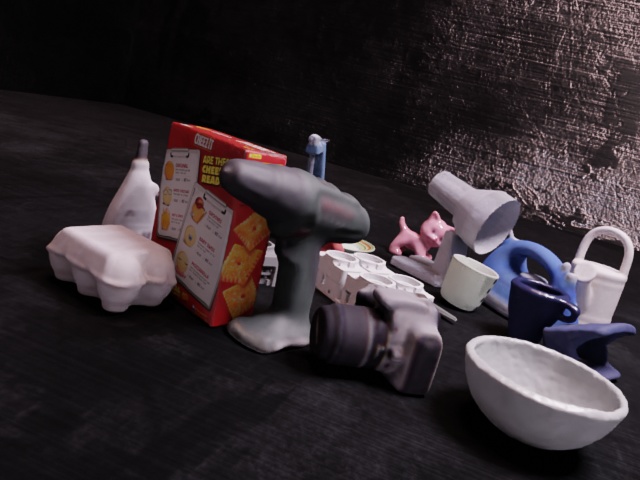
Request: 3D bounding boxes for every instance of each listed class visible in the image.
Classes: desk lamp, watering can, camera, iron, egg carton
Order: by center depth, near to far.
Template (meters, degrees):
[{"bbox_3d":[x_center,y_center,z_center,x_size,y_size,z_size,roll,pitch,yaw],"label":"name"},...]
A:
[{"bbox_3d":[0.058,0.098,0.665,0.137,0.101,0.143,10,14,-18],"label":"camera"},{"bbox_3d":[-0.249,0.030,0.691,0.149,0.069,0.107,22,15,30],"label":"egg carton"},{"bbox_3d":[0.387,0.076,1.025,0.119,0.141,0.257,8,14,-24],"label":"iron"},{"bbox_3d":[0.516,0.071,1.068,0.100,0.194,0.173,18,14,17],"label":"watering can"},{"bbox_3d":[0.261,-0.016,1.114,0.118,0.213,0.202,1,18,-45],"label":"desk lamp"}]

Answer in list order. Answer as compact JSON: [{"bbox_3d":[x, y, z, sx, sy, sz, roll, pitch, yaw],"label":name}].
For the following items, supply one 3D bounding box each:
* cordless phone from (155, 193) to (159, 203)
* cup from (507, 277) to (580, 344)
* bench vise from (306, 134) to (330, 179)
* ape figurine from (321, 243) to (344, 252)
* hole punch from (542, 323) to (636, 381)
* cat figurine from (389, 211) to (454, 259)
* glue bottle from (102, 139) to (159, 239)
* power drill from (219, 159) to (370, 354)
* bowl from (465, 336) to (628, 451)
[{"bbox_3d":[-0.210,-0.078,0.929,0.147,0.185,0.094,12,13,-8],"label":"cordless phone"},{"bbox_3d":[0.341,0.121,0.889,0.092,0.095,0.117,5,16,-35],"label":"cup"},{"bbox_3d":[-0.028,-0.117,1.216,0.121,0.220,0.207,14,13,-3],"label":"bench vise"},{"bbox_3d":[0.009,0.004,1.031,0.077,0.092,0.076,18,14,17],"label":"ape figurine"},{"bbox_3d":[0.384,0.147,0.835,0.109,0.091,0.100,4,16,-37],"label":"hole punch"},{"bbox_3d":[0.231,-0.013,1.283,0.127,0.118,0.067,17,13,11],"label":"cat figurine"},{"bbox_3d":[-0.263,-0.058,0.814,0.078,0.173,0.037,2,18,-42],"label":"glue bottle"},{"bbox_3d":[-0.038,0.018,0.659,0.075,0.208,0.230,24,16,38],"label":"power drill"},{"bbox_3d":[0.225,0.169,0.605,0.167,0.075,0.167,14,13,-3],"label":"bowl"}]
